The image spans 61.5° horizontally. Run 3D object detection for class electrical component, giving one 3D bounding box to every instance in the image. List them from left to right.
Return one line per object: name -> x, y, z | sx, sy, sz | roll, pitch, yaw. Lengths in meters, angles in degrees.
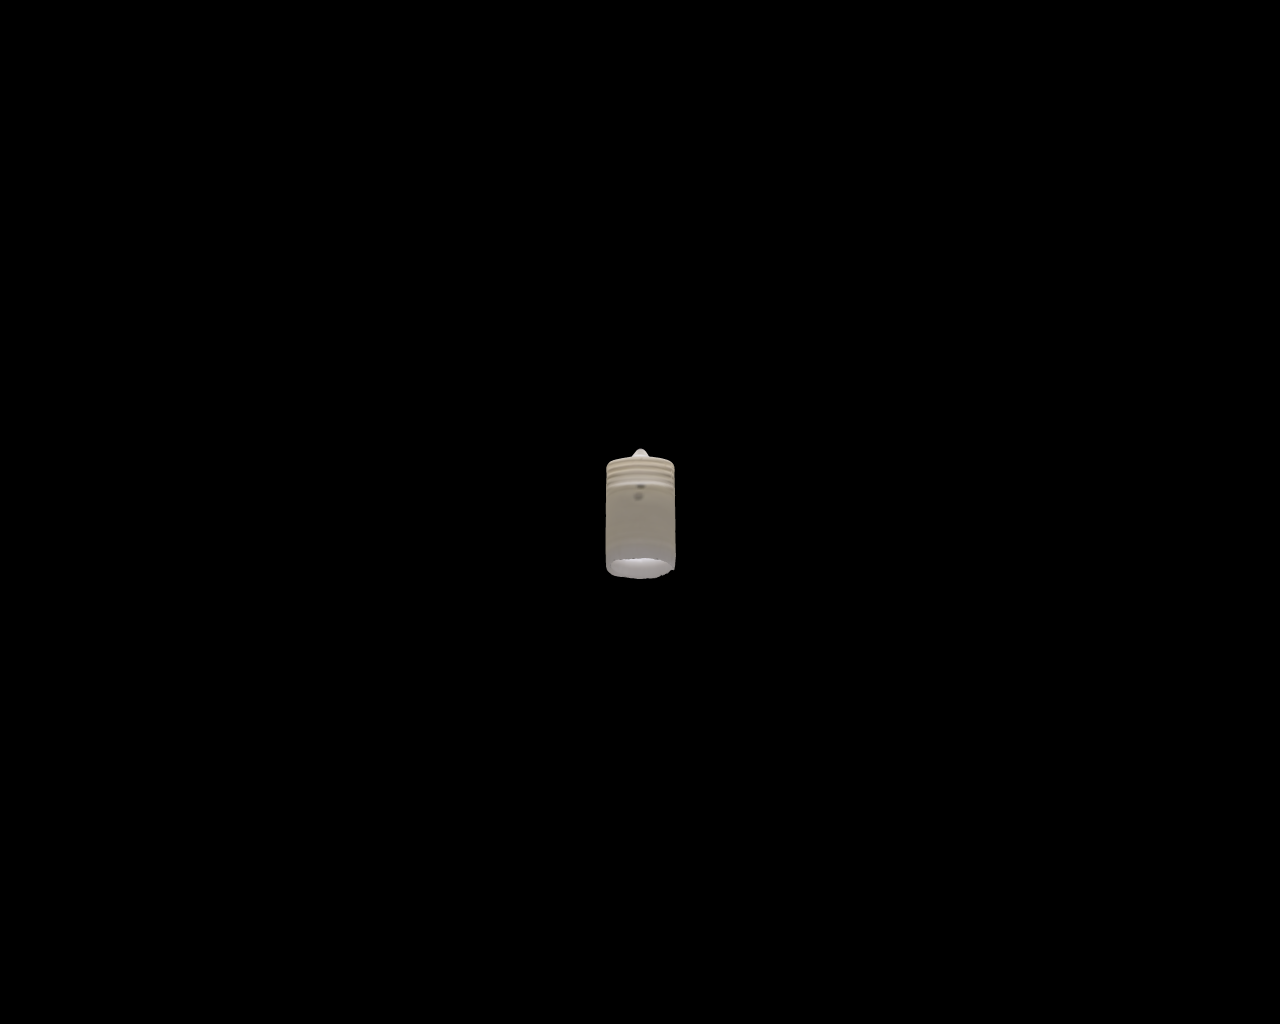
electrical component -> 0.001, -0.003, 0.650 | 0.043, 0.081, 0.043 | 0, -21, 0
